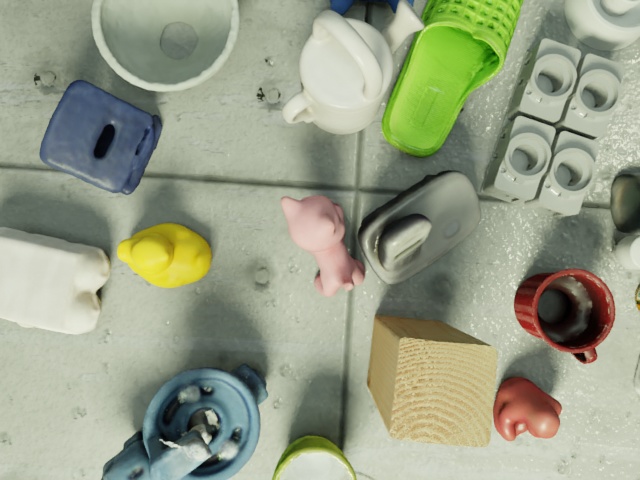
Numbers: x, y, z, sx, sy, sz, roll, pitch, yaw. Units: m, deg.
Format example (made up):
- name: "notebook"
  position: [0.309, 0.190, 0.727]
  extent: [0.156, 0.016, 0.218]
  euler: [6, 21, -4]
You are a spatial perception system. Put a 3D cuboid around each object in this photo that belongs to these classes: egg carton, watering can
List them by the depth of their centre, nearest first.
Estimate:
- name: "watering can"
  position: [0.032, -0.190, 0.615]
  extent: [0.101, 0.194, 0.173]
  euler: [30, 88, 0]
- name: "egg carton"
  position: [-0.321, 0.048, 0.661]
  extent: [0.150, 0.069, 0.107]
  euler: [12, 88, -1]

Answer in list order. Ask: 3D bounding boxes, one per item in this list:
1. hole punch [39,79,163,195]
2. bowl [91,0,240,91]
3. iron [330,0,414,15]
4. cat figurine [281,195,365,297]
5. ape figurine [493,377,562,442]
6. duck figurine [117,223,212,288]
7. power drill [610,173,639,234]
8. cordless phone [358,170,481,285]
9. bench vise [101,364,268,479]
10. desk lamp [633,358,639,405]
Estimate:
- name: "hole punch"
  position: [-0.247, -0.116, 0.658]
  extent: [0.101, 0.091, 0.109]
  euler: [23, 88, 0]
- name: "bowl"
  position: [-0.173, -0.249, 0.673]
  extent: [0.167, 0.074, 0.167]
  euler: [0, 88, -1]
- name: "iron"
  position: [0.066, -0.396, 0.650]
  extent: [0.118, 0.141, 0.258]
  euler: [2, 88, -1]
- name: "cat figurine"
  position: [0.006, 0.002, 0.646]
  extent: [0.067, 0.117, 0.128]
  euler: [-26, 88, -2]
- name: "ape figurine"
  position: [0.243, 0.200, 0.657]
  extent: [0.078, 0.092, 0.076]
  euler: [-7, 88, -1]
- name: "duck figurine"
  position: [-0.180, 0.017, 0.657]
  extent: [0.104, 0.086, 0.077]
  euler: [8, 88, -1]
- name: "power drill"
  position: [0.407, -0.050, 0.611]
  extent: [0.229, 0.208, 0.076]
  euler: [-2, 88, -1]
- name: "cordless phone"
  position: [0.116, -0.018, 0.615]
  extent: [0.147, 0.185, 0.094]
  euler: [-37, 89, -2]
- name: "bench vise"
  position: [-0.145, 0.224, 0.584]
  extent: [0.121, 0.219, 0.207]
  euler: [37, 88, 1]
- name: "desk lamp"
  position: [0.425, 0.154, 0.602]
  extent: [0.203, 0.213, 0.118]
  euler: [18, 88, 0]
